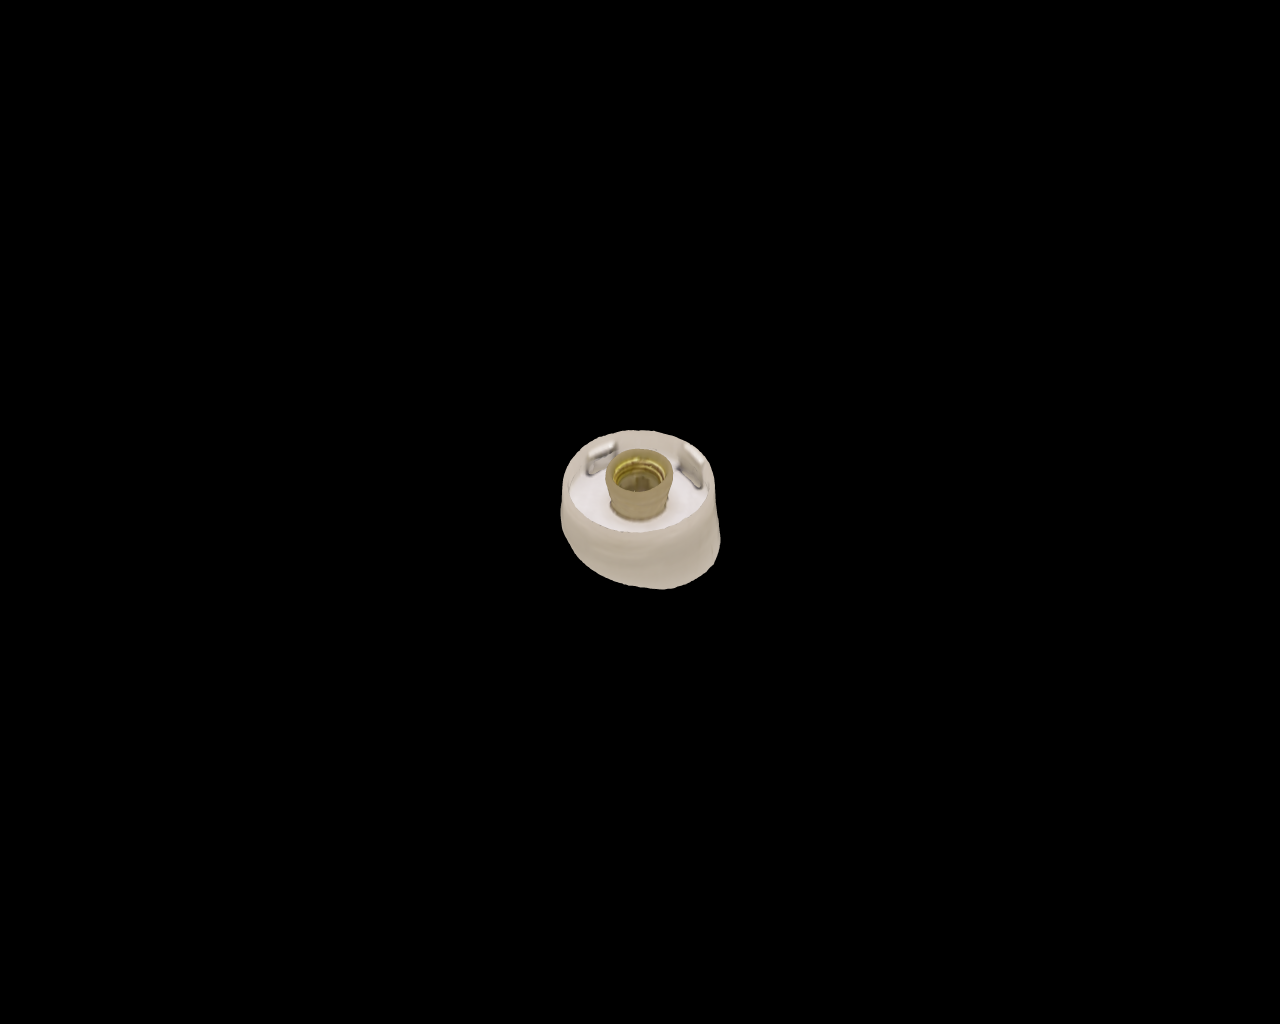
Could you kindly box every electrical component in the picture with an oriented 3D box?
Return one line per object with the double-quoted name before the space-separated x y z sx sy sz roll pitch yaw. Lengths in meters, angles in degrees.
"electrical component" 0.001 -0.003 0.650 0.099 0.064 0.099 0 45 0
